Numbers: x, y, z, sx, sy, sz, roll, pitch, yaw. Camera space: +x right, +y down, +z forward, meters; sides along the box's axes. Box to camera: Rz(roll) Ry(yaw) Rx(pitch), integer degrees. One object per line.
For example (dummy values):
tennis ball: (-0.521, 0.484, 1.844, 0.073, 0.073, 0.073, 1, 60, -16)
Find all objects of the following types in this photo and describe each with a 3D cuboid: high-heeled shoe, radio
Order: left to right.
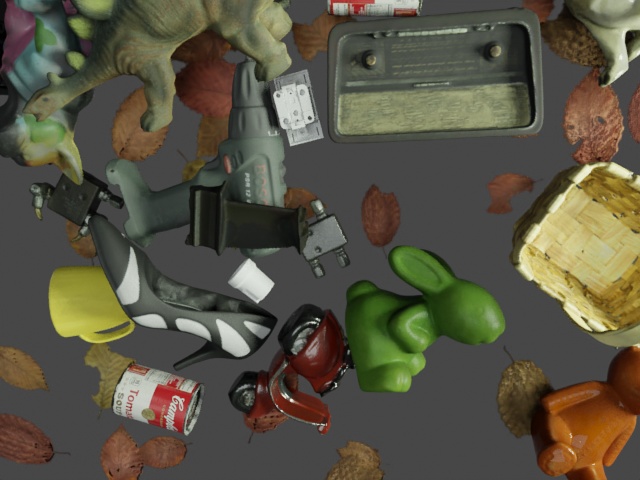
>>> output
high-heeled shoe: (-0.156, 0.053, 0.646, 0.145, 0.086, 0.248, -29, 115, -9)
radio: (0.123, -0.178, 0.598, 0.230, 0.073, 0.131, -2, 101, 6)

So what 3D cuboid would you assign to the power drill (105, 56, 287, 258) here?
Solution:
power drill: (-0.142, -0.084, 0.648, 0.207, 0.086, 0.231, -13, 102, 0)

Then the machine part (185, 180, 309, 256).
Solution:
machine part: (-0.081, -0.020, 0.604, 0.139, 0.039, 0.084, 8, 99, 1)

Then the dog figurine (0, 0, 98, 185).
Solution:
dog figurine: (-0.289, -0.179, 0.619, 0.109, 0.191, 0.219, 30, 128, 28)

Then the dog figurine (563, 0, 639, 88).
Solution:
dog figurine: (0.295, -0.279, 0.542, 0.190, 0.172, 0.121, 52, 146, 1)

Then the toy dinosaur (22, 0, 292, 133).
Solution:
toy dinosaur: (-0.097, -0.250, 0.513, 0.471, 0.105, 0.198, -29, 138, 4)

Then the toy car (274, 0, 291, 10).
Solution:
toy car: (-0.076, -0.327, 0.554, 0.074, 0.056, 0.201, -15, 144, 11)

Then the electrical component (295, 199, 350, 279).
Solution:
electrical component: (-0.001, -0.002, 0.672, 0.063, 0.021, 0.094, -24, 98, 10)

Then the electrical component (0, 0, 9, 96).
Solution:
electrical component: (-0.379, -0.235, 0.618, 0.058, 0.115, 0.134, 4, 100, 7)

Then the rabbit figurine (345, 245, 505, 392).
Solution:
rabbit figurine: (0.125, 0.086, 0.631, 0.170, 0.121, 0.159, -18, 77, 23)

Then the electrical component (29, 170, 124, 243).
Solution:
electrical component: (-0.313, -0.047, 0.683, 0.102, 0.045, 0.078, 37, 103, -2)

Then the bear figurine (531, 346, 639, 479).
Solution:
bear figurine: (0.351, 0.206, 0.625, 0.196, 0.132, 0.120, -41, 97, 18)

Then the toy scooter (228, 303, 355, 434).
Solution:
toy scooter: (-0.016, 0.176, 0.684, 0.135, 0.075, 0.184, 38, 104, -7)
